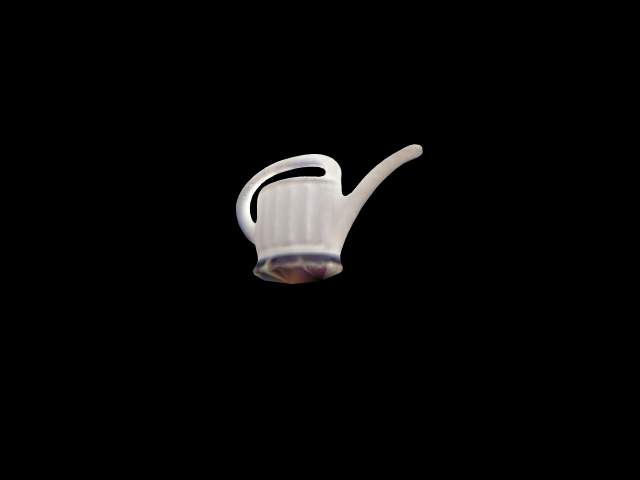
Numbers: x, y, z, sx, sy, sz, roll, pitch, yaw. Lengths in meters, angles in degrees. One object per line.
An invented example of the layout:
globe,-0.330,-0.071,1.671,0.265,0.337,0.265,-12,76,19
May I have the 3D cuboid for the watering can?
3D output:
watering can,0.003,-0.043,0.850,0.346,0.227,0.103,-7,-17,27
